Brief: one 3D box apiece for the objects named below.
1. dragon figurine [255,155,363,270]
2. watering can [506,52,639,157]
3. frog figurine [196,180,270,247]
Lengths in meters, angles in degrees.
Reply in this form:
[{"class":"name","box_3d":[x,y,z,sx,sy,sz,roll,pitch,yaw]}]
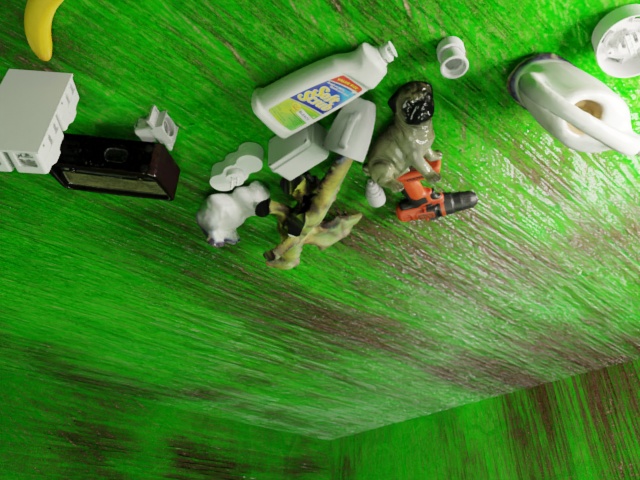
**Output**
[{"class":"dragon figurine","box_3d":[0.003,-0.057,1.133,0.405,0.124,0.242,-41,-26,23]},{"class":"watering can","box_3d":[0.444,-0.198,0.839,0.346,0.102,0.230,17,34,-24]},{"class":"frog figurine","box_3d":[-0.193,-0.074,1.137,0.124,0.158,0.137,41,16,34]}]
